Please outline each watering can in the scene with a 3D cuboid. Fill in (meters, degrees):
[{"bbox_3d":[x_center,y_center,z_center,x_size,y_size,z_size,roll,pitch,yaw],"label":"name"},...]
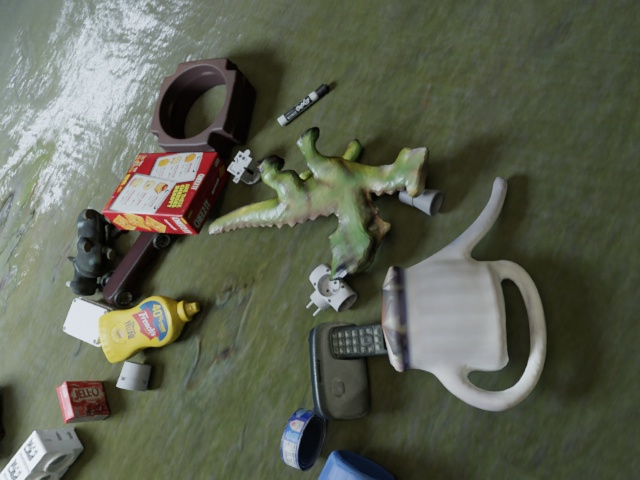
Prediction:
[{"bbox_3d":[0.201,0.067,0.757,0.224,0.355,0.102,-4,-27,9],"label":"watering can"}]

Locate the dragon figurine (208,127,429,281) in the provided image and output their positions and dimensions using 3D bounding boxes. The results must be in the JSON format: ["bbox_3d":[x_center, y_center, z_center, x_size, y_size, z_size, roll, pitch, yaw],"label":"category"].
[{"bbox_3d":[0.003,-0.044,0.872,0.407,0.247,0.121,-36,-31,14],"label":"dragon figurine"}]
